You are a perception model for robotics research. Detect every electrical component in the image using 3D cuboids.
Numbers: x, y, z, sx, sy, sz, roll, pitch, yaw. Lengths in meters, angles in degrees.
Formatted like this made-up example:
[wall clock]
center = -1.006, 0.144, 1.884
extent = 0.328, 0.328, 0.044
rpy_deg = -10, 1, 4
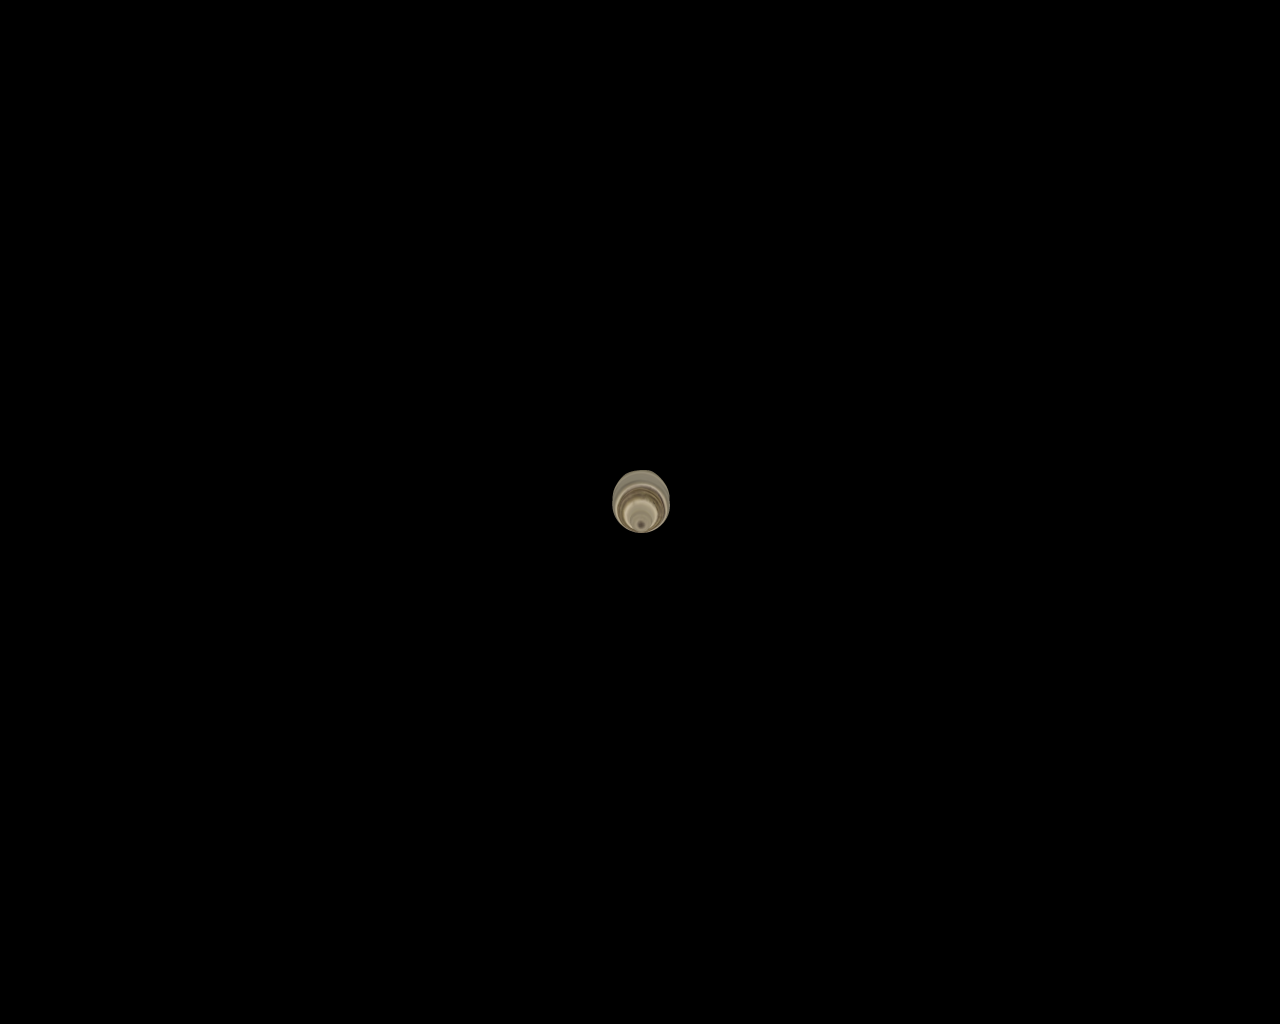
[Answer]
[electrical component]
center = 0.001, -0.003, 0.650
extent = 0.035, 0.035, 0.061
rpy_deg = 0, 19, 0
